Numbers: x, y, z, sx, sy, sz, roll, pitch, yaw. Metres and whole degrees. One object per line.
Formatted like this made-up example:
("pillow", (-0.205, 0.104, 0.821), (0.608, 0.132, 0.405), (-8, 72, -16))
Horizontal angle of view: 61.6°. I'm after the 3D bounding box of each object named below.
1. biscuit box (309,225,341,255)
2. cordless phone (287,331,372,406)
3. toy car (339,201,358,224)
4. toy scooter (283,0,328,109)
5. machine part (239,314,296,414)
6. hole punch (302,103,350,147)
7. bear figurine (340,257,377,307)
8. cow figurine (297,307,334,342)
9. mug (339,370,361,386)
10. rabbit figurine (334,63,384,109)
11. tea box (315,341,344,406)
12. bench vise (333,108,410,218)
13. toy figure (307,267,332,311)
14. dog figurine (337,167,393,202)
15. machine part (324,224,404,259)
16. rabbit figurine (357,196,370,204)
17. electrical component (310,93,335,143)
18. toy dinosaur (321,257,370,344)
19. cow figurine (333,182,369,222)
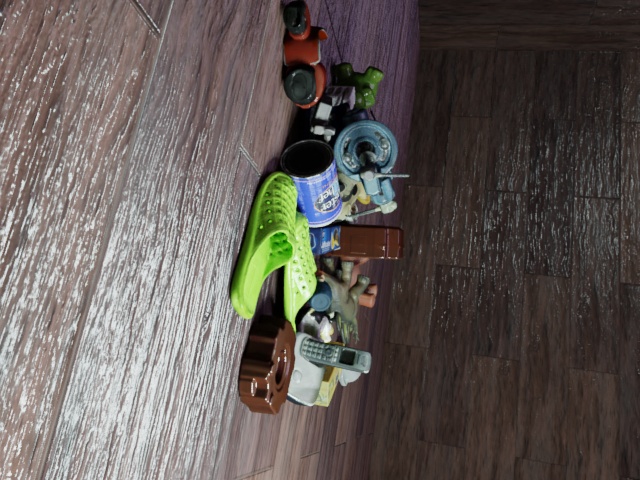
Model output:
("biscuit box", (-0.002, -0.004, 1.216), (0.202, 0.063, 0.059), (-16, 109, -76))
("cordless phone", (0.010, 0.278, 1.120), (0.088, 0.184, 0.146), (86, 16, -49))
("toy car", (0.078, -0.103, 1.520), (0.073, 0.056, 0.201), (-71, 161, -44))
("toy scooter", (-0.023, -0.338, 0.986), (0.135, 0.075, 0.183), (-54, 142, -66))
("machine part", (-0.088, 0.224, 0.967), (0.179, 0.056, 0.179), (5, 90, -78))
("hole punch", (-0.002, -0.232, 1.120), (0.116, 0.092, 0.142), (-171, -97, -71))
("bear figurine", (0.115, 0.085, 1.607), (0.120, 0.132, 0.195), (-52, 151, -73))
("cow figurine", (-0.008, 0.193, 1.268), (0.167, 0.068, 0.098), (7, 83, -77))
("mug", (0.074, 0.388, 1.667), (0.109, 0.081, 0.107), (-64, 144, -42))
("rabbit figurine", (0.072, -0.338, 1.305), (0.170, 0.121, 0.159), (-73, 180, -56))
("tea box", (-0.006, 0.301, 1.247), (0.170, 0.098, 0.068), (-56, 149, -66))
("bench vise", (0.095, -0.131, 1.019), (0.241, 0.129, 0.223), (-82, 163, -68))
("toy figure", (-0.010, 0.098, 1.154), (0.064, 0.057, 0.155), (-46, -158, 11))
("dog figurine", (0.047, -0.179, 1.208), (0.190, 0.173, 0.121), (-34, 132, -16))
("machine part", (0.117, 0.003, 1.415), (0.201, 0.201, 0.087), (8, 85, -76))
("rabbit figurine", (0.114, -0.191, 1.582), (0.173, 0.122, 0.162), (14, 90, -62))
("electrical component", (0.009, -0.230, 1.021), (0.102, 0.045, 0.078), (-92, -158, -64))
("toy dinosaur", (0.057, 0.177, 1.463), (0.470, 0.105, 0.198), (47, 57, -60))
("cow figurine", (0.056, -0.114, 1.280), (0.195, 0.127, 0.085), (-63, 158, -51))
